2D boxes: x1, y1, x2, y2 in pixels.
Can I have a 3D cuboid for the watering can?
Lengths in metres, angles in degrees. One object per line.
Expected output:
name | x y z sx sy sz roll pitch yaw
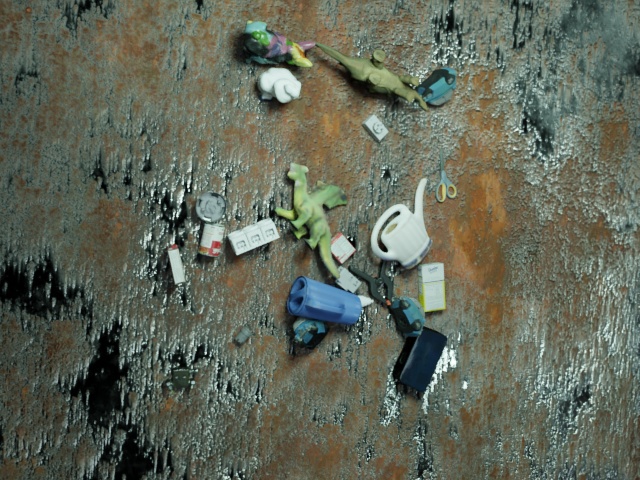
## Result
watering can | 0.330 -0.045 1.871 0.352 0.104 0.222 -46 108 -19

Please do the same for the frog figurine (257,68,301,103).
frog figurine | -0.126 -0.498 1.648 0.137 0.160 0.123 13 91 -18

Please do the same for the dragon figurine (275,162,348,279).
dragon figurine | 0.005 -0.089 1.765 0.245 0.122 0.406 -45 108 -17
